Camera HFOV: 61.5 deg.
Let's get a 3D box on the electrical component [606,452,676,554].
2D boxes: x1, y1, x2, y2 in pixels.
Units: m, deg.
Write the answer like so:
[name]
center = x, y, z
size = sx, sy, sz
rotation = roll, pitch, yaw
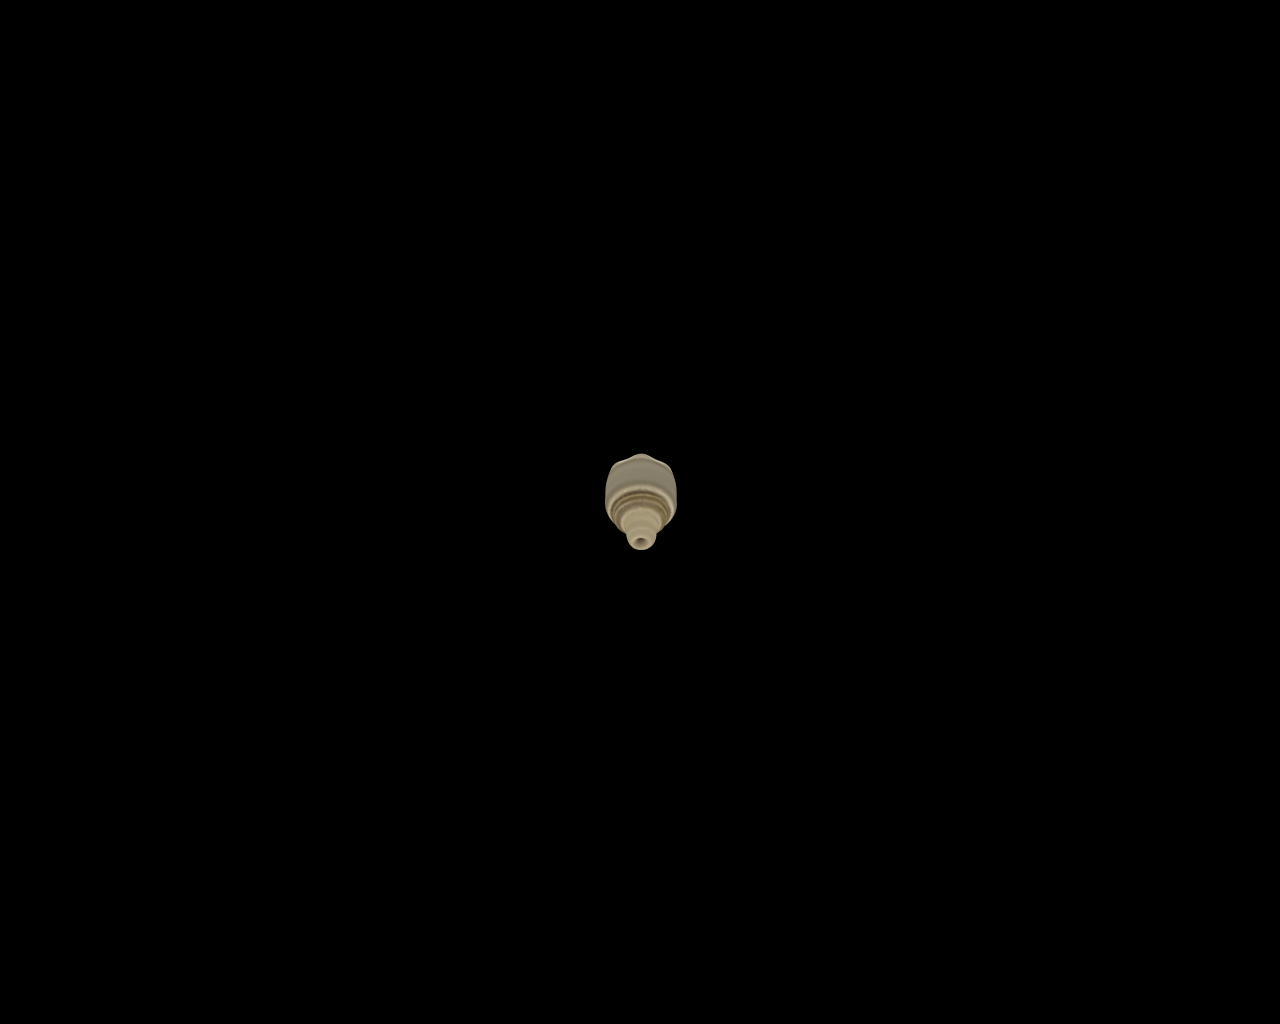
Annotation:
[electrical component]
center = 0.001, -0.003, 0.650
size = 0.043, 0.043, 0.062
rotation = 0, 44, 0
